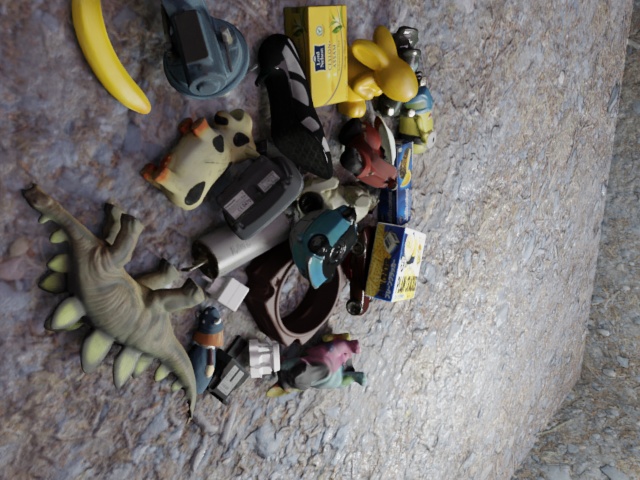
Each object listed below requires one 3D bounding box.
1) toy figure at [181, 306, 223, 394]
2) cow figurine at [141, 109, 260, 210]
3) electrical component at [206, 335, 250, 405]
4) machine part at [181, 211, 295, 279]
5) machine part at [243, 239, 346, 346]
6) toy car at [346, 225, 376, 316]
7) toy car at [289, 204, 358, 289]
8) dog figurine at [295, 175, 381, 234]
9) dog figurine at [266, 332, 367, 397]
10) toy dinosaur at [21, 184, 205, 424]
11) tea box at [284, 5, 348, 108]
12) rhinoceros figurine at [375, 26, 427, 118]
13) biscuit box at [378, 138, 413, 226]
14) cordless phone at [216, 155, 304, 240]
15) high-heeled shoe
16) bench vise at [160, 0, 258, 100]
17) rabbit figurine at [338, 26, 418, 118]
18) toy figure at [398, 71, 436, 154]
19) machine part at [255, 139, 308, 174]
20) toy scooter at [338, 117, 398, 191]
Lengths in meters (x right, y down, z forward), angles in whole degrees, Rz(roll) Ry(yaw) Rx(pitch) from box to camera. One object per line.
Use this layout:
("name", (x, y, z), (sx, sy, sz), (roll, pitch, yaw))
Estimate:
("toy figure", (-0.208, 0.193, 0.959), (0.058, 0.064, 0.154), (59, 48, -84))
("cow figurine", (-0.173, -0.132, 0.853), (0.195, 0.086, 0.127), (-56, 132, -19))
("electrical component", (-0.173, 0.245, 1.030), (0.119, 0.048, 0.074), (-48, 136, -22))
("machine part", (-0.136, 0.000, 0.948), (0.243, 0.079, 0.079), (-30, 125, -38))
("machine part", (-0.047, 0.095, 1.081), (0.201, 0.087, 0.200), (-45, 133, -29))
("toy car", (0.087, 0.067, 1.154), (0.089, 0.053, 0.201), (-31, 126, -57))
("toy car", (-0.002, -0.003, 0.972), (0.161, 0.103, 0.109), (-53, 153, -27))
("dog figurine", (0.034, -0.088, 1.112), (0.121, 0.172, 0.190), (-60, -179, 21))
("dog figurine", (-0.021, 0.274, 1.171), (0.219, 0.191, 0.108), (-7, 93, -16))
("toy dinosaur", (-0.286, 0.111, 0.815), (0.198, 0.105, 0.470), (-44, 124, -17))
("tea box", (-0.005, -0.333, 0.972), (0.098, 0.068, 0.169), (-25, 123, -39))
("rhinoceros figurine", (0.170, -0.348, 1.133), (0.073, 0.112, 0.190), (-1, 121, -20))
("biscuit box", (0.175, -0.132, 1.255), (0.059, 0.063, 0.202), (-25, 122, -38))
("cordless phone", (-0.092, -0.078, 0.933), (0.146, 0.088, 0.184), (-41, -179, 10))
("high-heeled shoe", (-0.033, -0.234, 0.945), (0.248, 0.086, 0.145), (54, 42, -31))
("bench vise", (-0.171, -0.282, 0.755), (0.129, 0.223, 0.240), (-28, 169, -1))
("rabbit figurine", (0.113, -0.320, 1.029), (0.122, 0.173, 0.162), (-38, 134, -27))
("toy figure", (0.216, -0.286, 1.228), (0.082, 0.089, 0.180), (-37, 122, -39))
("machine part", (-0.067, -0.157, 0.997), (0.139, 0.039, 0.084), (-2, 112, -49))
("toy scooter", (0.101, -0.164, 1.077), (0.135, 0.184, 0.075), (32, 123, -20))
